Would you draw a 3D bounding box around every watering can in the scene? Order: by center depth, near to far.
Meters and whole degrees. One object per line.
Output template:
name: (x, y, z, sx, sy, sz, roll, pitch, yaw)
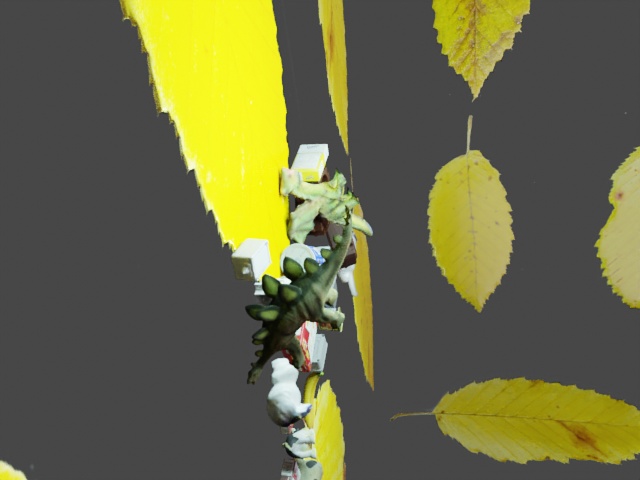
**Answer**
watering can: (0.110, 0.087, 2.213, 0.104, 0.229, 0.340, -5, -34, 17)

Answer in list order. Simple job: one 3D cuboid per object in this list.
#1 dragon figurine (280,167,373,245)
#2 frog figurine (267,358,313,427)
dragon figurine: (0.005, -0.079, 1.565, 0.243, 0.402, 0.124, -35, 39, -3)
frog figurine: (-0.098, 0.396, 1.342, 0.121, 0.161, 0.137, -39, -12, 17)
